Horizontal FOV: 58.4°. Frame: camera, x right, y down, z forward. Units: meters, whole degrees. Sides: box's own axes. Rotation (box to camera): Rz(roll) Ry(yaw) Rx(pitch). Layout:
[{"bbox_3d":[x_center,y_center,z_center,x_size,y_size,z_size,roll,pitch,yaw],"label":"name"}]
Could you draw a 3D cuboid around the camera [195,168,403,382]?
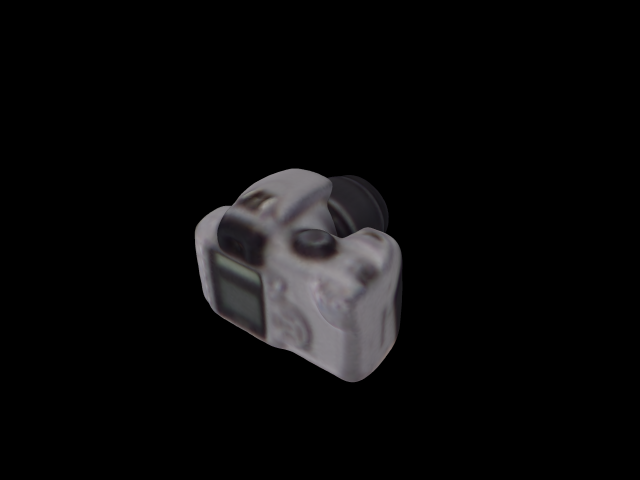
[{"bbox_3d":[0.004,0.001,0.400,0.142,0.101,0.137,22,40,30],"label":"camera"}]
